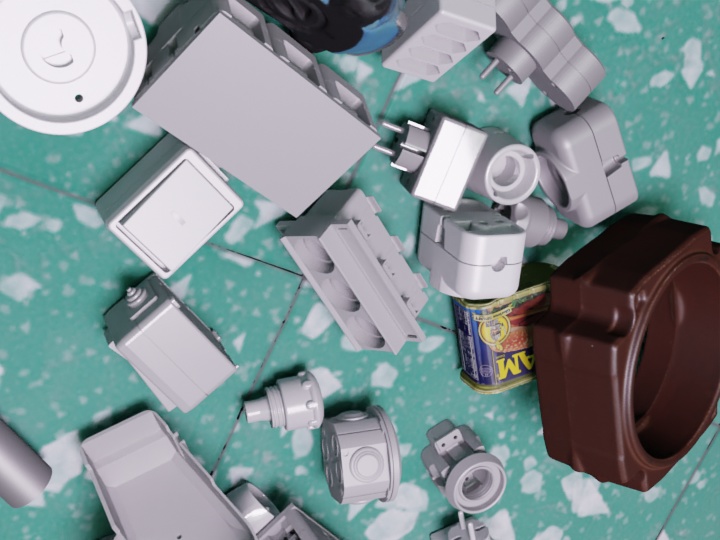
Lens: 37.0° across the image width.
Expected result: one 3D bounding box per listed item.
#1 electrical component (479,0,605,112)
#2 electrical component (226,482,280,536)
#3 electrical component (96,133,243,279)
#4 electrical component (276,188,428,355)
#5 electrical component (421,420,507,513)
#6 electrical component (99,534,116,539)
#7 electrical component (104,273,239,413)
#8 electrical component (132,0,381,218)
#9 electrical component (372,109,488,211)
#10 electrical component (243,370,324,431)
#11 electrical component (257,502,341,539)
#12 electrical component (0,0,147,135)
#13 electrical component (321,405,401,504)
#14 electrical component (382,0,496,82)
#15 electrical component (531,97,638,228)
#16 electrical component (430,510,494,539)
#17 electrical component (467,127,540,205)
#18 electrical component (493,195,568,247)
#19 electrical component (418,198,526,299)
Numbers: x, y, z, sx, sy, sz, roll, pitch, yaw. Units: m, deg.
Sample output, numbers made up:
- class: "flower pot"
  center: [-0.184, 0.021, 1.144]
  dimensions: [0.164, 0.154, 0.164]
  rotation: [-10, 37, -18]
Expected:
- class: "electrical component"
  center: [0.123, -0.169, 0.831]
  dimensions: [0.073, 0.052, 0.138]
  rotation: [-48, 120, 1]
- class: "electrical component"
  center: [-0.117, 0.208, 0.884]
  dimensions: [0.077, 0.043, 0.079]
  rotation: [-45, 120, -1]
- class: "electrical component"
  center: [-0.130, -0.050, 0.765]
  dimensions: [0.096, 0.061, 0.061]
  rotation: [-44, 120, -2]
- class: "electrical component"
  center: [0.000, 0.000, 0.836]
  dimensions: [0.063, 0.079, 0.121]
  rotation: [-53, 125, -31]
- class: "electrical component"
  center: [0.094, 0.179, 0.955]
  dimensions: [0.058, 0.057, 0.078]
  rotation: [-31, 119, -9]
- class: "electrical component"
  center: [-0.188, 0.249, 0.867]
  dimensions: [0.089, 0.050, 0.055]
  rotation: [-11, 114, -19]
- class: "electrical component"
  center: [-0.148, 0.052, 0.798]
  dimensions: [0.061, 0.062, 0.096]
  rotation: [-41, 120, -3]
- class: "electrical component"
  center: [-0.073, -0.118, 0.749]
  dimensions: [0.089, 0.061, 0.150]
  rotation: [-42, 127, 20]
- class: "electrical component"
  center: [0.047, -0.092, 0.834]
  dimensions: [0.077, 0.047, 0.065]
  rotation: [19, 102, -14]
- class: "electrical component"
  center: [-0.062, 0.109, 0.869]
  dimensions: [0.062, 0.048, 0.048]
  rotation: [-10, 114, -12]
- class: "electrical component"
  center: [-0.036, 0.290, 0.917]
  dimensions: [0.105, 0.060, 0.186]
  rotation: [-43, 134, -2]
- class: "electrical component"
  center: [-0.198, -0.147, 0.698]
  dimensions: [0.108, 0.060, 0.108]
  rotation: [-8, 113, -20]
- class: "electrical component"
  center: [0.001, 0.155, 0.894]
  dimensions: [0.051, 0.080, 0.080]
  rotation: [-6, 113, -16]
- class: "electrical component"
  center: [0.056, -0.193, 0.786]
  dimensions: [0.047, 0.083, 0.075]
  rotation: [12, 67, -27]
- class: "electrical component"
  center: [0.182, -0.087, 0.888]
  dimensions: [0.059, 0.054, 0.095]
  rotation: [-30, 119, -10]
- class: "electrical component"
  center: [0.101, 0.252, 0.972]
  dimensions: [0.047, 0.083, 0.075]
  rotation: [-20, 117, -15]
- class: "electrical component"
  center: [0.112, -0.082, 0.864]
  dimensions: [0.055, 0.047, 0.055]
  rotation: [-8, 113, -20]
- class: "electrical component"
  center: [0.144, -0.040, 0.897]
  dimensions: [0.062, 0.043, 0.043]
  rotation: [12, 105, -28]
- class: "electrical component"
  center: [0.086, -0.015, 0.852]
  dimensions: [0.054, 0.095, 0.059]
  rotation: [-3, 112, -22]
